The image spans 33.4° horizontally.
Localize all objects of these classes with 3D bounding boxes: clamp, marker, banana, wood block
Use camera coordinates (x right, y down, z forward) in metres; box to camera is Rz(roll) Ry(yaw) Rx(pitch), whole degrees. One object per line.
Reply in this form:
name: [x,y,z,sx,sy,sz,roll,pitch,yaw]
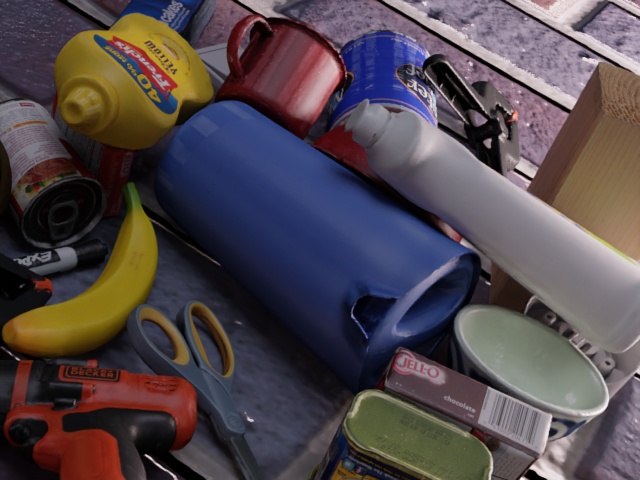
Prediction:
clamp: [-0.230,0.038,0.661,0.171,0.039,0.120,18,40,-52]
clamp: [0.163,-0.096,1.030,0.209,0.036,0.164,-14,84,-67]
marker: [-0.206,0.019,0.763,0.120,0.020,0.020,-16,51,-39]
banana: [-0.154,0.034,0.738,0.069,0.037,0.197,48,29,-15]
wood block: [0.224,-0.028,0.878,0.091,0.206,0.090,20,38,-3]

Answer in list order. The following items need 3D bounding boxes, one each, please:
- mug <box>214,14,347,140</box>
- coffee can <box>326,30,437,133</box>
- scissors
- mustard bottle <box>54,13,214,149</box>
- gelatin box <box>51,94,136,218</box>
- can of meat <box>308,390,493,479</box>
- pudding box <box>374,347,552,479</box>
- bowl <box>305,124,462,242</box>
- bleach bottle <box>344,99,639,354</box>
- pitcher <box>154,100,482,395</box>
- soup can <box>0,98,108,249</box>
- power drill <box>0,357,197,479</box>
mug: [-0.041,-0.133,0.889,0.093,0.117,0.081,9,58,35]
coffee can: [0.058,-0.116,0.987,0.102,0.103,0.140,16,38,-8]
scissors: [-0.076,0.113,0.699,0.096,0.016,0.202,24,32,-37]
mustard bottle: [-0.145,-0.115,0.793,0.096,0.058,0.191,48,21,-7]
gelatin box: [-0.181,-0.072,0.840,0.030,0.073,0.089,-14,50,-38]
can of meat: [0.049,0.152,0.676,0.102,0.084,0.057,24,38,3]
pudding box: [0.084,0.129,0.714,0.113,0.090,0.039,26,49,3]
bowl: [0.064,-0.051,0.876,0.162,0.055,0.162,36,-4,3]
bleach bottle: [0.126,-0.017,0.767,0.250,0.068,0.102,34,5,-16]
pitcher: [-0.005,0.001,0.811,0.243,0.149,0.144,39,55,25]
soup can: [-0.214,-0.051,0.804,0.068,0.069,0.102,-13,49,-37]
power drill: [-0.158,0.120,0.588,0.184,0.057,0.188,4,18,-9]
